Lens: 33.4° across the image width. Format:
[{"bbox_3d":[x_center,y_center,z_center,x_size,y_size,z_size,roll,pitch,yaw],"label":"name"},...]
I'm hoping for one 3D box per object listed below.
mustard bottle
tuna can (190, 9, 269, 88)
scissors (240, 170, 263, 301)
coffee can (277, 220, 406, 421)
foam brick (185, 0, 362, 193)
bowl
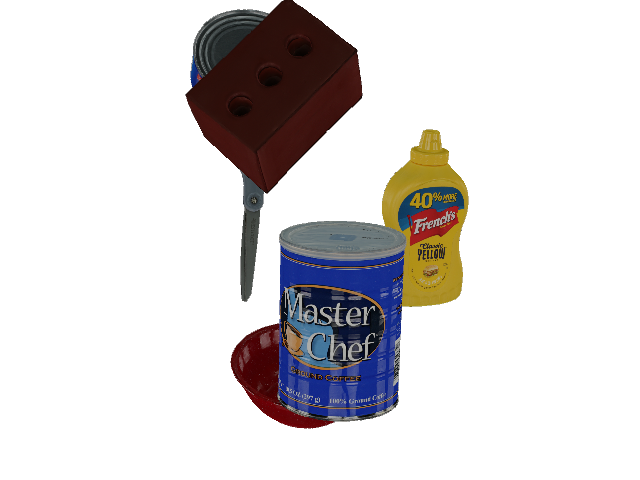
[{"bbox_3d":[0.113,-0.026,1.163,0.096,0.192,0.058,-4,19,-19],"label":"mustard bottle"},{"bbox_3d":[-0.053,-0.127,0.787,0.086,0.086,0.034,0,-29,-13],"label":"tuna can"},{"bbox_3d":[-0.047,-0.049,1.023,0.096,0.202,0.016,-11,4,-11],"label":"scissors"},{"bbox_3d":[0.016,0.063,0.876,0.103,0.140,0.103,1,14,0],"label":"coffee can"},{"bbox_3d":[-0.023,-0.076,0.562,0.053,0.078,0.051,40,-10,17],"label":"foam brick"},{"bbox_3d":[-0.016,0.153,1.150,0.162,0.055,0.162,3,28,-2],"label":"bowl"}]
